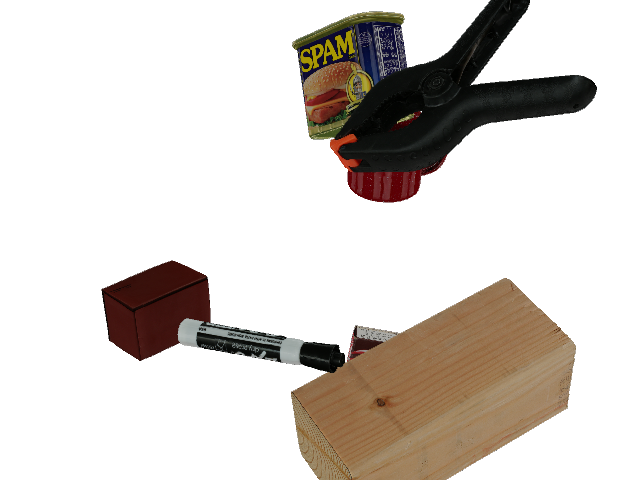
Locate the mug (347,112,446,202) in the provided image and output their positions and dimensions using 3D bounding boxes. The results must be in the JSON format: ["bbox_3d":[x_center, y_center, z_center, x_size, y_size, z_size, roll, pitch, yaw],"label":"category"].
[{"bbox_3d":[0.083,-0.096,1.173,0.117,0.081,0.093,-6,32,-13],"label":"mug"}]

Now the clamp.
[{"bbox_3d":[0.090,-0.089,0.692,0.039,0.171,0.120,47,9,-41],"label":"clamp"}]

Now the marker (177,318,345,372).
[{"bbox_3d":[-0.040,0.071,0.721,0.121,0.020,0.020,8,3,23],"label":"marker"}]

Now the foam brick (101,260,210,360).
[{"bbox_3d":[-0.141,0.059,0.922,0.078,0.051,0.053,-24,32,-35],"label":"foam brick"}]

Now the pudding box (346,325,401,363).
[{"bbox_3d":[0.083,0.147,1.160,0.113,0.090,0.039,9,22,-2],"label":"pudding box"}]

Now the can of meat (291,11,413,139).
[{"bbox_3d":[0.027,-0.134,0.886,0.057,0.084,0.102,-6,-4,-40],"label":"can of meat"}]

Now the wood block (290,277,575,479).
[{"bbox_3d":[0.090,0.126,0.846,0.205,0.090,0.091,-26,48,-18],"label":"wood block"}]
